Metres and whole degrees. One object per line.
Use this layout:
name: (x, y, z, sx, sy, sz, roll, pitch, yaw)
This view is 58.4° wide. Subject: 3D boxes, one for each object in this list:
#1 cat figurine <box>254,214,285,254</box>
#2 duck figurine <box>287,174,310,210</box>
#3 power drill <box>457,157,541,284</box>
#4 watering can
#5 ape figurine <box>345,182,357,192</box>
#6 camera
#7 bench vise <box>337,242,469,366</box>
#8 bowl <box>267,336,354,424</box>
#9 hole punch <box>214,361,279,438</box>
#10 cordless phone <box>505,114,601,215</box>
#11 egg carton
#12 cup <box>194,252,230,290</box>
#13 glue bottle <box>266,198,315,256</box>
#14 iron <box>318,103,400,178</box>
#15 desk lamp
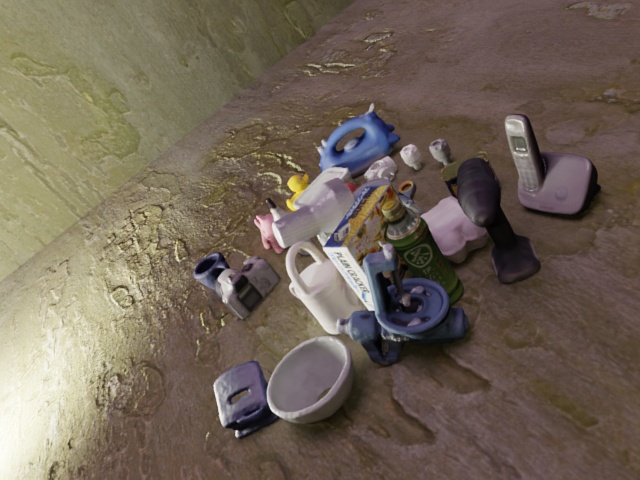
cat figurine: (-0.128, -0.030, 1.492, 0.067, 0.118, 0.127, -47, 30, -18)
duck figurine: (-0.059, -0.140, 1.612, 0.105, 0.086, 0.077, -43, 29, -11)
power drill: (0.288, -0.032, 0.947, 0.075, 0.209, 0.229, -26, 31, 19)
watering can: (0.007, 0.081, 1.101, 0.172, 0.194, 0.101, -24, 31, 22)
ape figurine: (0.086, -0.104, 1.394, 0.078, 0.092, 0.076, -44, 30, -14)
camera: (-0.195, 0.101, 1.390, 0.143, 0.101, 0.136, -49, 31, -21)
bench vise: (0.107, 0.111, 0.921, 0.207, 0.220, 0.121, -30, 30, 13)
bowl: (-0.004, 0.252, 0.986, 0.167, 0.075, 0.167, -27, 30, 17)
hole punch: (-0.135, 0.292, 1.053, 0.108, 0.091, 0.101, -30, 29, 11)
cordless phone: (0.398, -0.138, 1.006, 0.094, 0.185, 0.147, -46, 30, -17)
egg carton: (0.256, -0.022, 1.111, 0.107, 0.070, 0.150, -37, 29, 0)
cup: (-0.255, 0.091, 1.475, 0.117, 0.095, 0.092, -7, 40, 42)
glue bottle: (-0.080, -0.037, 1.391, 0.037, 0.173, 0.077, -45, 30, -15)
iron: (0.082, -0.260, 1.576, 0.258, 0.142, 0.118, -30, 29, 11)
desk lamp: (0.011, 0.004, 1.190, 0.203, 0.214, 0.117, -40, 29, -6)
